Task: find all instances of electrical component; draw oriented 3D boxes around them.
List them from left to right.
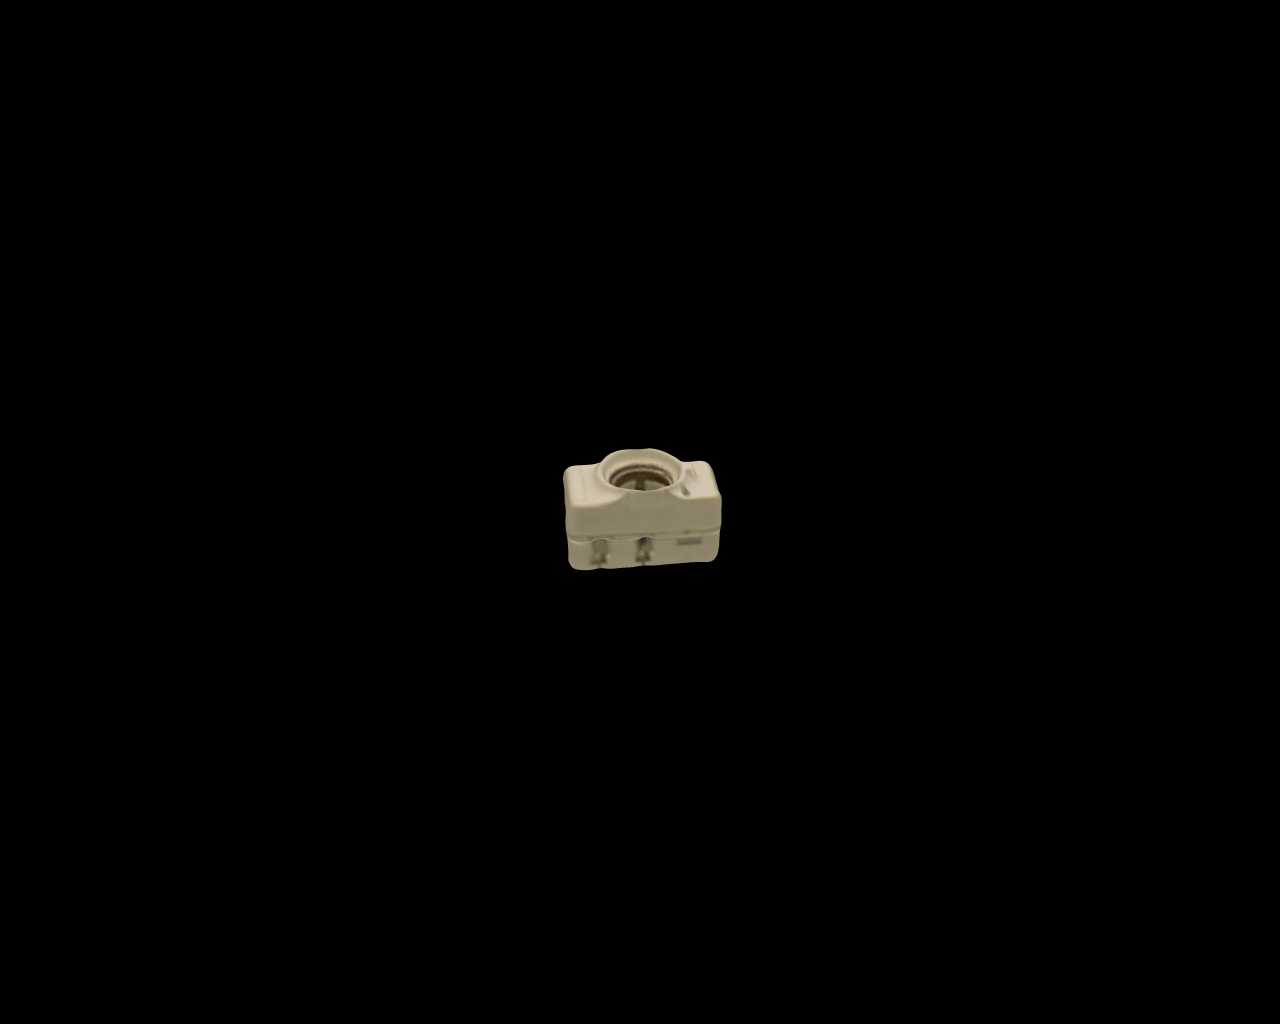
[{"bbox_3d":[0.001,-0.003,0.650,0.089,0.055,0.050,-3,32,-5],"label":"electrical component"}]
